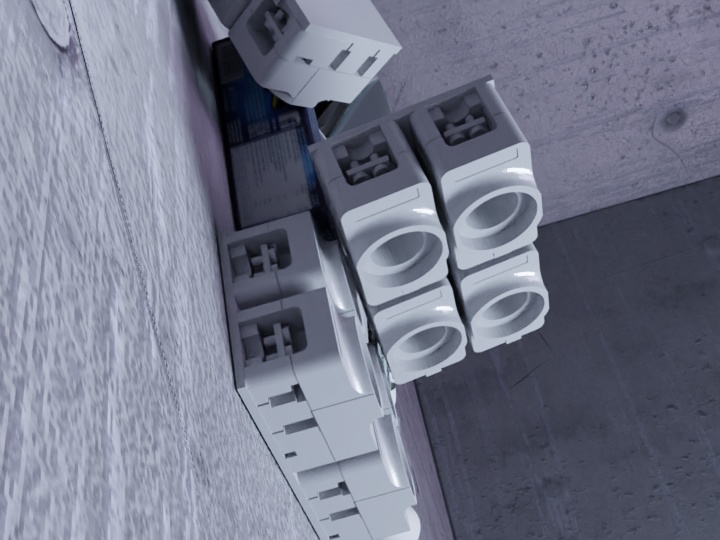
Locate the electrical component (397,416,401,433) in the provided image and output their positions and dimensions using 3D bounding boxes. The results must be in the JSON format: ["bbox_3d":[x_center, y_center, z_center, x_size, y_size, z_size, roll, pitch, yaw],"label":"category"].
[{"bbox_3d":[0.007,0.126,0.948,0.066,0.048,0.055,68,-1,-61],"label":"electrical component"}]

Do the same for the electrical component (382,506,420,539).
[{"bbox_3d":[0.019,0.196,0.847,0.065,0.044,0.044,60,14,-60],"label":"electrical component"}]

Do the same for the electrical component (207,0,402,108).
[{"bbox_3d":[-0.054,-0.183,0.704,0.089,0.061,0.150,0,52,-50],"label":"electrical component"}]

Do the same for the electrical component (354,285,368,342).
[{"bbox_3d":[-0.017,0.044,0.742,0.099,0.064,0.099,-16,90,-87],"label":"electrical component"}]

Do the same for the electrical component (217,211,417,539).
[{"bbox_3d":[-0.018,0.068,0.610,0.186,0.060,0.105,71,4,-49],"label":"electrical component"}]

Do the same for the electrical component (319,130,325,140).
[{"bbox_3d":[-0.029,-0.041,0.806,0.108,0.056,0.108,55,-10,41],"label":"electrical component"}]

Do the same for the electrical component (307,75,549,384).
[{"bbox_3d":[0.048,-0.011,0.629,0.186,0.105,0.060,71,-4,-55],"label":"electrical component"}]
